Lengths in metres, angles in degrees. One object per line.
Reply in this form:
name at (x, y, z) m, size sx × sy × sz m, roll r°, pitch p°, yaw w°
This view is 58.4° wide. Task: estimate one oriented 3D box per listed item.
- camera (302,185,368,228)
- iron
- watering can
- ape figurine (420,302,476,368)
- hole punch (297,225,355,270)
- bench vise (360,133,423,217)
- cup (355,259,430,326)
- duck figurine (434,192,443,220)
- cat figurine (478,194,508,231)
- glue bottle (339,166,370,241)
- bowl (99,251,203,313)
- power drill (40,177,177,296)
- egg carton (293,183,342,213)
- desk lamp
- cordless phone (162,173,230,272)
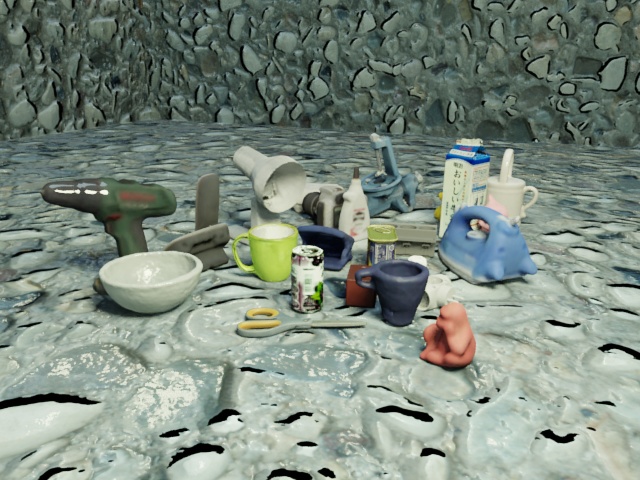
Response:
camera at (0.030, -0.093, 1.459) m, size 0.144 × 0.101 × 0.136 m, roll -13°, pitch 23°, yaw -36°
iron at (0.313, -0.008, 1.142) m, size 0.119 × 0.141 × 0.257 m, roll -7°, pitch 19°, yaw -21°
watering can at (0.456, -0.133, 1.444) m, size 0.172 × 0.194 × 0.101 m, roll 2°, pitch 18°, yaw 4°
ape figurine at (0.181, 0.129, 0.795) m, size 0.076 × 0.092 × 0.077 m, roll -1°, pitch 18°, yaw -5°
hole punch at (0.011, 0.004, 1.175) m, size 0.108 × 0.091 × 0.101 m, roll 7°, pitch 19°, yaw 19°
bench vise at (0.181, -0.181, 1.543) m, size 0.121 × 0.220 × 0.208 m, roll 16°, pitch 23°, yaw 39°
cup at (0.113, 0.088, 0.915) m, size 0.118 × 0.095 × 0.091 m, roll 0°, pitch 18°, yaw -3°
duck figurine at (0.349, -0.094, 1.496) m, size 0.078 × 0.086 × 0.104 m, roll -14°, pitch 23°, yaw -37°
cat figurine at (0.394, -0.049, 1.308) m, size 0.067 × 0.118 × 0.128 m, roll 5°, pitch 19°, yaw 15°
glue bottle at (0.080, -0.083, 1.312) m, size 0.078 × 0.173 × 0.037 m, roll -14°, pitch 23°, yaw -37°
bowl at (-0.281, 0.078, 0.965) m, size 0.167 × 0.075 × 0.167 m, roll 1°, pitch 18°, yaw 0°
power drill at (-0.366, -0.014, 1.028) m, size 0.230 × 0.208 × 0.075 m, roll -15°, pitch 23°, yaw -39°
egg carton at (-0.003, -0.114, 1.573) m, size 0.150 × 0.069 × 0.107 m, roll 3°, pitch 18°, yaw 7°
desk lamp at (-0.131, -0.096, 1.281) m, size 0.118 × 0.214 × 0.202 m, roll -16°, pitch 24°, yaw -41°
cordless phone at (-0.249, -0.035, 1.134) m, size 0.093 × 0.185 × 0.148 m, roll 11°, pitch 21°, yaw 30°
